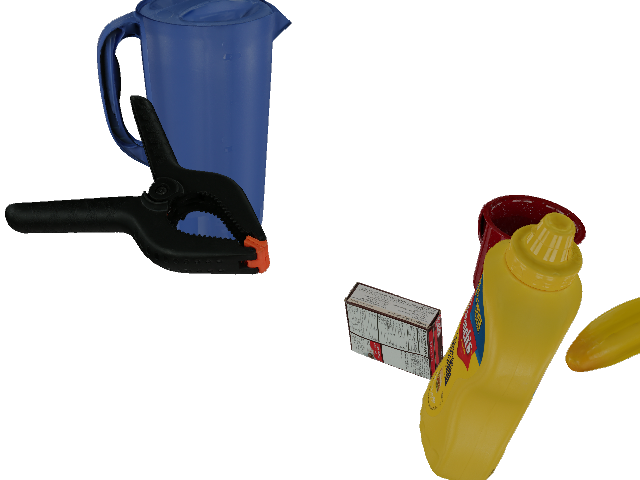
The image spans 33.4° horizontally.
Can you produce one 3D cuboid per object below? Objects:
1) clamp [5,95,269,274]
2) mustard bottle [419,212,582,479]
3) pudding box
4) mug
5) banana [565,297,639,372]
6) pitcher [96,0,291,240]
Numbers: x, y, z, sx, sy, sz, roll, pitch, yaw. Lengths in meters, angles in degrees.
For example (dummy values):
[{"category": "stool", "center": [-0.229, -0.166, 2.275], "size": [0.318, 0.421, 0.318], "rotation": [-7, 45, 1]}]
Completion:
[{"category": "clamp", "center": [-0.123, -0.037, 0.854], "size": [0.210, 0.164, 0.036], "rotation": [21, -34, 19]}, {"category": "mustard bottle", "center": [0.110, 0.057, 0.635], "size": [0.058, 0.192, 0.096], "rotation": [16, 44, 0]}, {"category": "pudding box", "center": [0.086, 0.105, 1.247], "size": [0.114, 0.090, 0.039], "rotation": [16, 47, 25]}, {"category": "mug", "center": [0.181, 0.010, 0.989], "size": [0.093, 0.081, 0.117], "rotation": [-10, 37, -28]}, {"category": "banana", "center": [0.267, 0.061, 0.759], "size": [0.198, 0.037, 0.069], "rotation": [-2, 33, -1]}, {"category": "pitcher", "center": [-0.122, -0.121, 1.065], "size": [0.149, 0.243, 0.144], "rotation": [14, 30, 23]}]
